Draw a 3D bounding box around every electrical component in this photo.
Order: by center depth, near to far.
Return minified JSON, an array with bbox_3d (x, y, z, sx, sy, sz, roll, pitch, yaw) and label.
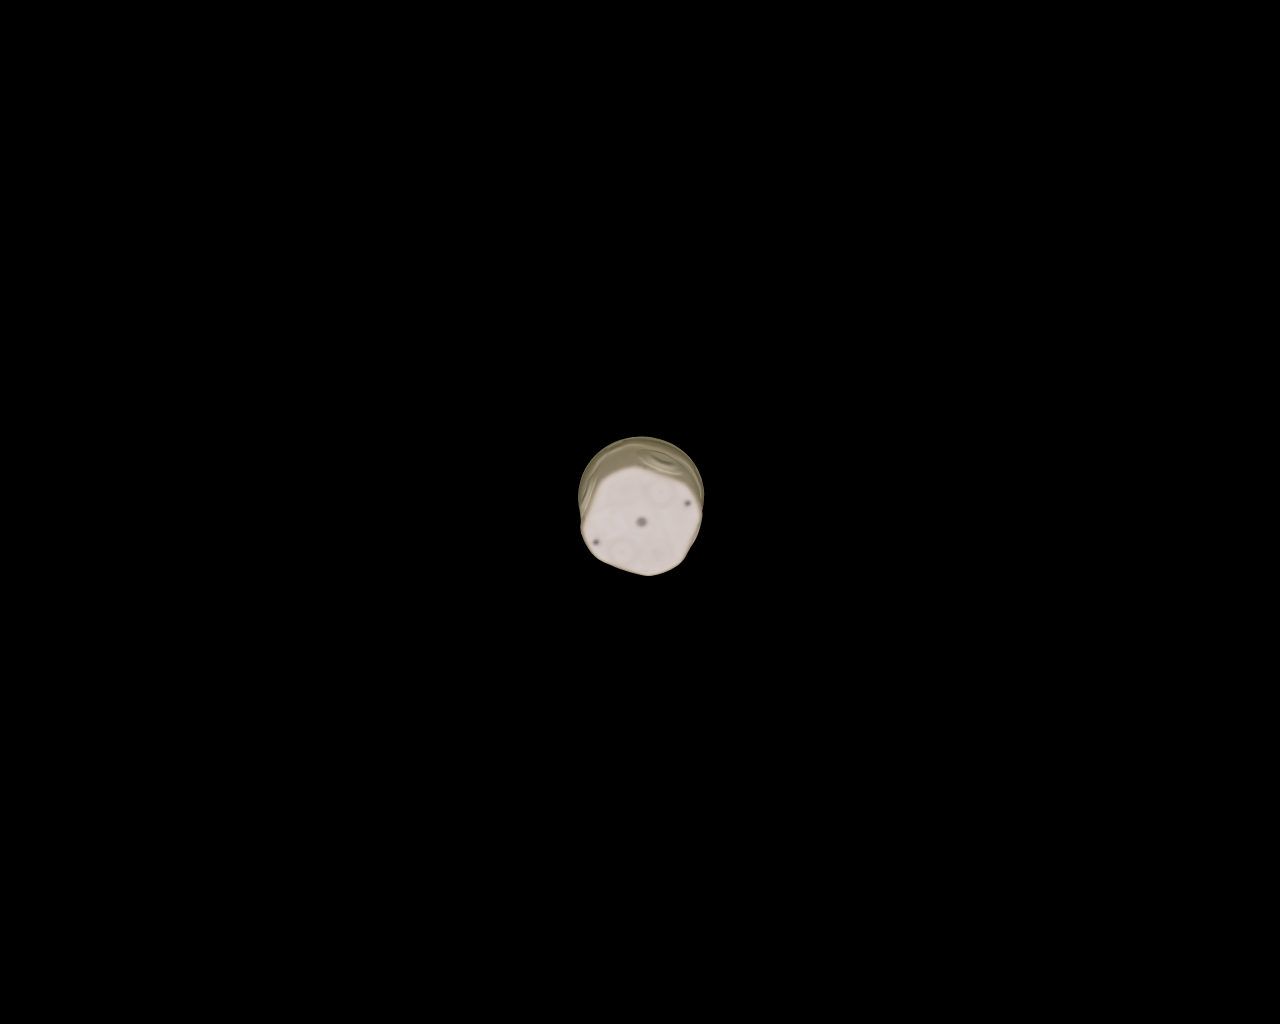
[{"bbox_3d":[0.001,-0.003,0.650,0.080,0.080,0.051,0,21,0],"label":"electrical component"}]
